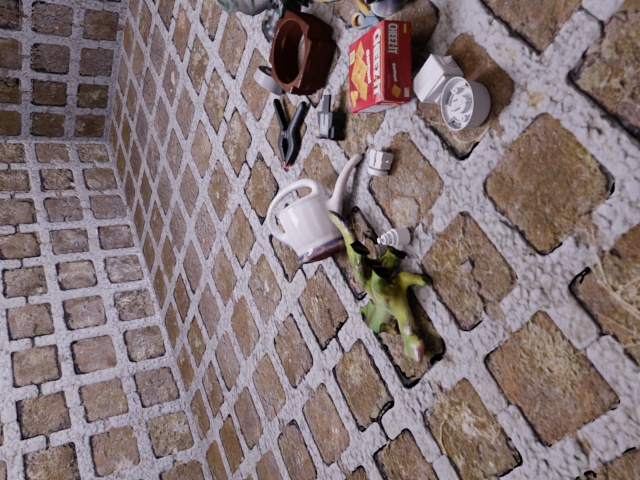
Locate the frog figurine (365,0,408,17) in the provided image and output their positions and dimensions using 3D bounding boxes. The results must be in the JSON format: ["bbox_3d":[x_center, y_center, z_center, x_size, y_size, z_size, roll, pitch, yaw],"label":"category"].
[{"bbox_3d":[0.144,-0.566,1.143,0.161,0.122,0.136,-83,-13,-75],"label":"frog figurine"}]

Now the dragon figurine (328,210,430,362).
[{"bbox_3d":[0.125,0.121,1.231,0.417,0.123,0.237,47,140,42],"label":"dragon figurine"}]

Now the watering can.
[{"bbox_3d":[0.004,-0.069,1.363,0.344,0.105,0.225,-27,85,30],"label":"watering can"}]
